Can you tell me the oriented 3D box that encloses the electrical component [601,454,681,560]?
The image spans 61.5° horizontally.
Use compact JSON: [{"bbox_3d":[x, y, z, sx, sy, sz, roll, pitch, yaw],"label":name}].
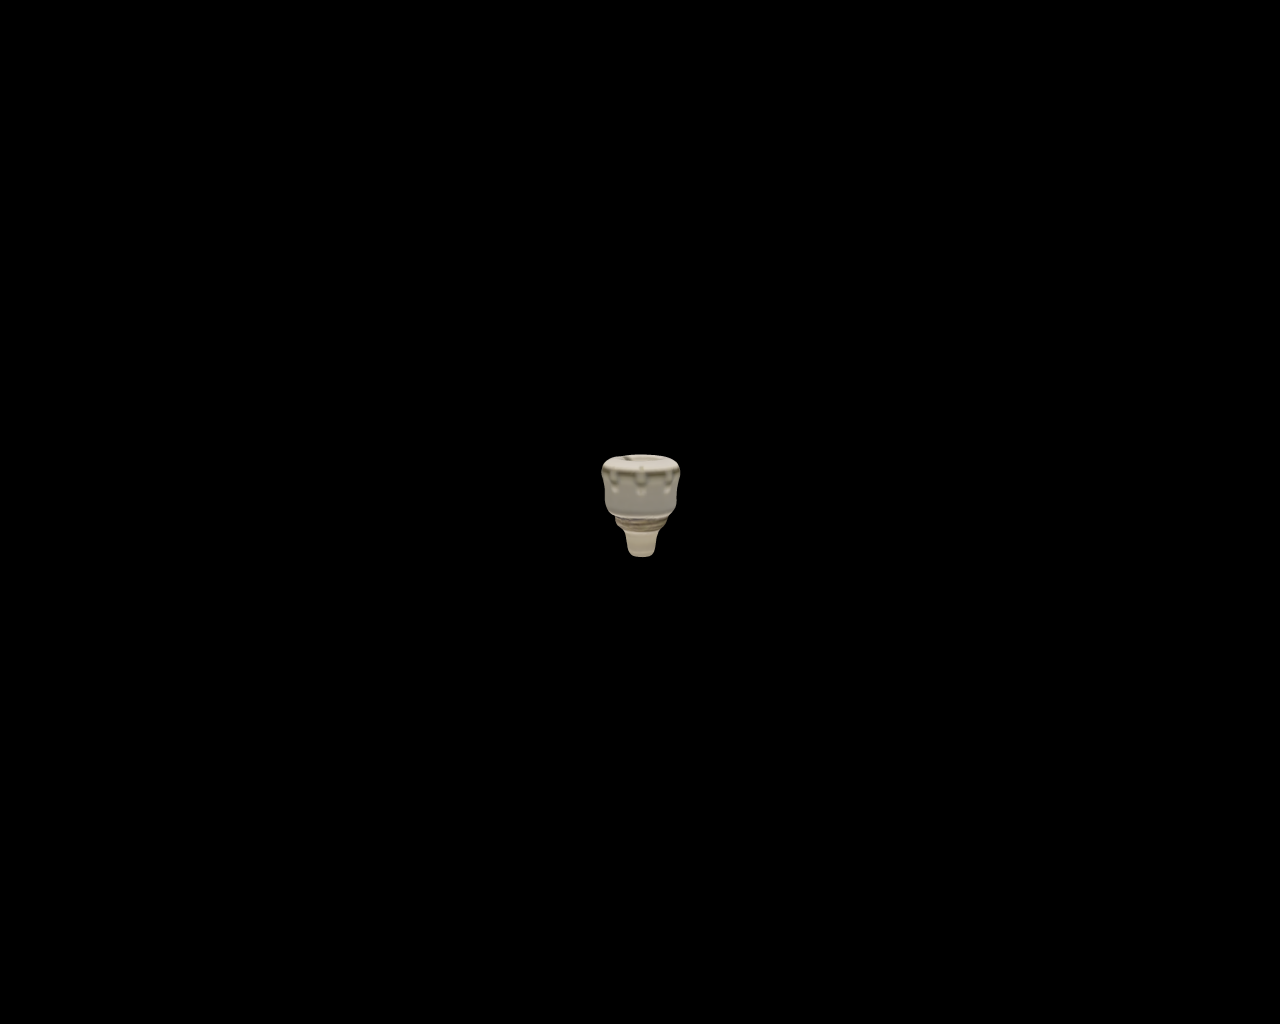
[{"bbox_3d":[0.001,-0.003,0.650,0.048,0.062,0.048,0,11,0],"label":"electrical component"}]
